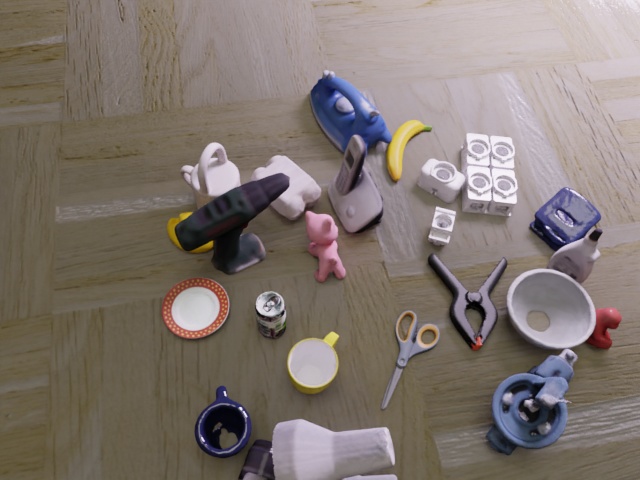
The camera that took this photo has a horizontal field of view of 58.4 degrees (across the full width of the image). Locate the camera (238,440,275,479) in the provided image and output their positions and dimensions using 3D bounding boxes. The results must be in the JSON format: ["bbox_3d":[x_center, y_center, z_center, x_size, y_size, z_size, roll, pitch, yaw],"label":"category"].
[{"bbox_3d":[-0.084,0.400,0.919,0.143,0.101,0.137,16,60,7],"label":"camera"}]

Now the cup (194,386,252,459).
[{"bbox_3d":[-0.161,0.315,0.970,0.092,0.095,0.117,-7,60,-6],"label":"cup"}]

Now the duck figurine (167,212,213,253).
[{"bbox_3d":[-0.268,-0.026,1.175,0.104,0.086,0.077,21,61,10],"label":"duck figurine"}]

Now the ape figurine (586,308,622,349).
[{"bbox_3d":[0.542,0.160,1.095,0.076,0.092,0.078,30,63,15],"label":"ape figurine"}]

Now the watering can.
[{"bbox_3d":[-0.205,-0.119,1.170,0.173,0.194,0.101,2,59,-1],"label":"watering can"}]

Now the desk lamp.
[{"bbox_3d":[0.030,0.345,0.891,0.203,0.213,0.118,-5,59,-5],"label":"desk lamp"}]

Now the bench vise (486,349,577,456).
[{"bbox_3d":[0.366,0.249,0.960,0.121,0.220,0.208,23,61,11],"label":"bench vise"}]

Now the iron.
[{"bbox_3d":[0.056,-0.316,1.330,0.119,0.141,0.257,-33,66,-20],"label":"iron"}]

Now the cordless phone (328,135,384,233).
[{"bbox_3d":[0.079,-0.115,1.185,0.094,0.185,0.147,-20,62,-14],"label":"cordless phone"}]

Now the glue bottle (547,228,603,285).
[{"bbox_3d":[0.513,0.027,1.126,0.037,0.173,0.078,-34,66,-20],"label":"glue bottle"}]

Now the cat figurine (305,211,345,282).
[{"bbox_3d":[0.011,0.004,1.150,0.067,0.118,0.127,-14,60,-10],"label":"cat figurine"}]

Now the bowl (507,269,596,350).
[{"bbox_3d":[0.436,0.144,1.110,0.167,0.075,0.167,1,59,-2],"label":"bowl"}]

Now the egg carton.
[{"bbox_3d":[-0.077,-0.115,1.246,0.150,0.069,0.107,41,66,20],"label":"egg carton"}]

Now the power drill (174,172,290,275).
[{"bbox_3d":[-0.160,-0.025,1.108,0.230,0.208,0.075,-26,63,-17],"label":"power drill"}]

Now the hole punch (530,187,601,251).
[{"bbox_3d":[0.520,-0.040,1.215,0.101,0.091,0.108,-34,66,-20],"label":"hole punch"}]
